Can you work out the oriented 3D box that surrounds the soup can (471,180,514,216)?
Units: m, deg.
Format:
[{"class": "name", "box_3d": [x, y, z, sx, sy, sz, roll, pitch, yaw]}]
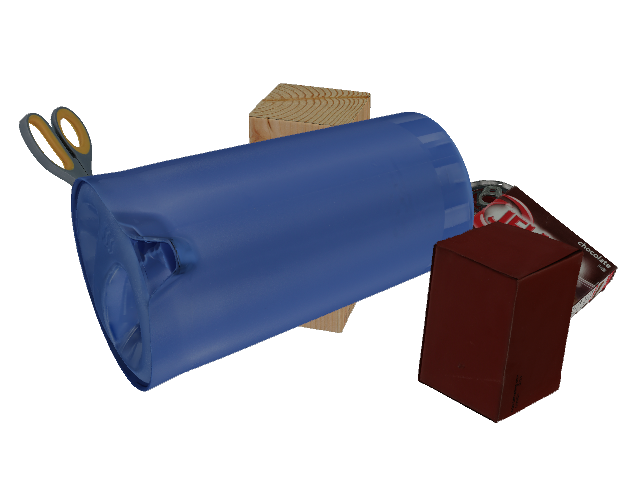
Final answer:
[{"class": "soup can", "box_3d": [0.177, -0.004, 1.130, 0.068, 0.102, 0.068, -2, 35, 1]}]

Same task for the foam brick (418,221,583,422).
[{"class": "foam brick", "box_3d": [0.085, 0.037, 0.514, 0.052, 0.078, 0.051, -17, 32, -40]}]

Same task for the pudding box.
[{"class": "pudding box", "box_3d": [0.167, 0.018, 0.864, 0.089, 0.113, 0.039, -35, -23, -30]}]

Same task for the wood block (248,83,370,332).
[{"class": "wood block", "box_3d": [-0.010, -0.030, 0.986, 0.091, 0.206, 0.090, 8, 29, 14]}]

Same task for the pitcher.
[{"class": "pitcher", "box_3d": [-0.031, -0.003, 0.692, 0.242, 0.145, 0.149, -17, 41, -24]}]

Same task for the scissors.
[{"class": "scissors", "box_3d": [-0.230, -0.057, 1.094, 0.016, 0.201, 0.096, -26, 27, 27]}]
